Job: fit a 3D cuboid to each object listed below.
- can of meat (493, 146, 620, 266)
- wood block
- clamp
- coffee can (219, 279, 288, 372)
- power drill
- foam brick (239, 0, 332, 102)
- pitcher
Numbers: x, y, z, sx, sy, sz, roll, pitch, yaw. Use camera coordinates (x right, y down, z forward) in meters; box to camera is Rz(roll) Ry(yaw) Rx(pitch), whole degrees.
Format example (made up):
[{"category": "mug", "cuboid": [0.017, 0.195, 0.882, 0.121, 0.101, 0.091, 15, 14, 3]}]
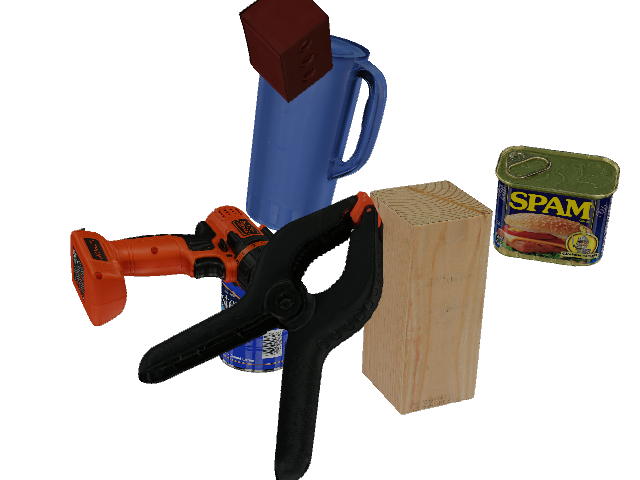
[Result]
[{"category": "can of meat", "cuboid": [0.202, -0.028, 0.928, 0.102, 0.084, 0.057, 9, 41, 14]}, {"category": "wood block", "cuboid": [0.103, 0.056, 1.061, 0.090, 0.206, 0.091, -9, 27, -22]}, {"category": "clamp", "cuboid": [-0.012, 0.052, 0.617, 0.120, 0.171, 0.039, 41, -5, 20]}, {"category": "coffee can", "cuboid": [-0.081, 0.089, 1.407, 0.103, 0.140, 0.103, 2, 20, -1]}, {"category": "power drill", "cuboid": [-0.121, 0.029, 0.961, 0.187, 0.057, 0.185, -6, 25, -24]}, {"category": "foam brick", "cuboid": [-0.026, -0.161, 0.865, 0.053, 0.051, 0.078, -39, -19, -11]}, {"category": "pitcher", "cuboid": [-0.016, -0.134, 1.337, 0.144, 0.243, 0.149, 4, 22, -15]}]
